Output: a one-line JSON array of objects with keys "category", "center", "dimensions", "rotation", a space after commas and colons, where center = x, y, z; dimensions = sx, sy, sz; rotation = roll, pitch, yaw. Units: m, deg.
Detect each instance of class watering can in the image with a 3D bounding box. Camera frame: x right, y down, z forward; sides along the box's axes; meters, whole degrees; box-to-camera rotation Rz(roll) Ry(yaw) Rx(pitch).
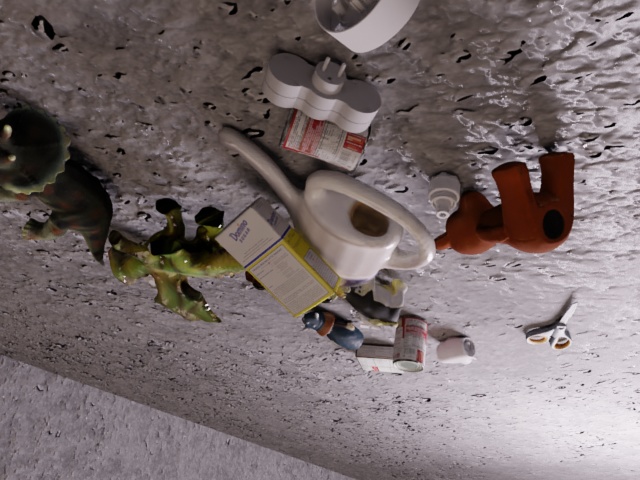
[{"category": "watering can", "center": [0.002, -0.039, 0.779], "dimensions": [0.348, 0.106, 0.219], "rotation": [27, 150, 5]}]

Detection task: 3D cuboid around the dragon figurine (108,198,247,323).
[{"category": "dragon figurine", "center": [-0.225, 0.062, 0.925], "dimensions": [0.411, 0.125, 0.237], "rotation": [15, 137, 15]}]
